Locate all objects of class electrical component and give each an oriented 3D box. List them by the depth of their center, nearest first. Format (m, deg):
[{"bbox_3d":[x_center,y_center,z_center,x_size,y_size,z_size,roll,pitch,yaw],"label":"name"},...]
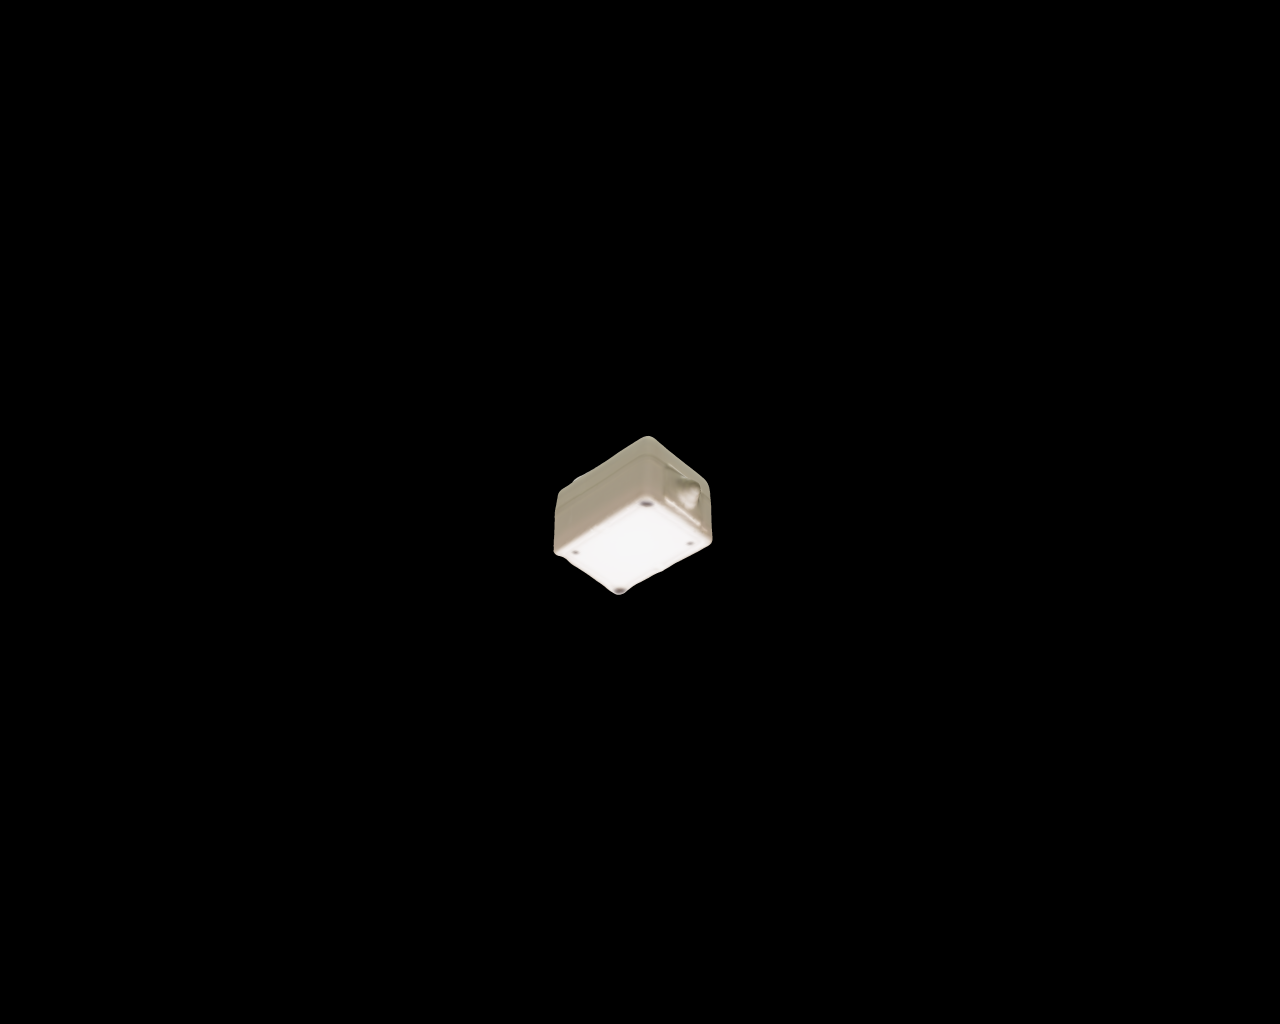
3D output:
[{"bbox_3d":[0.001,-0.003,0.650,0.096,0.061,0.061,-31,-50,30],"label":"electrical component"}]
